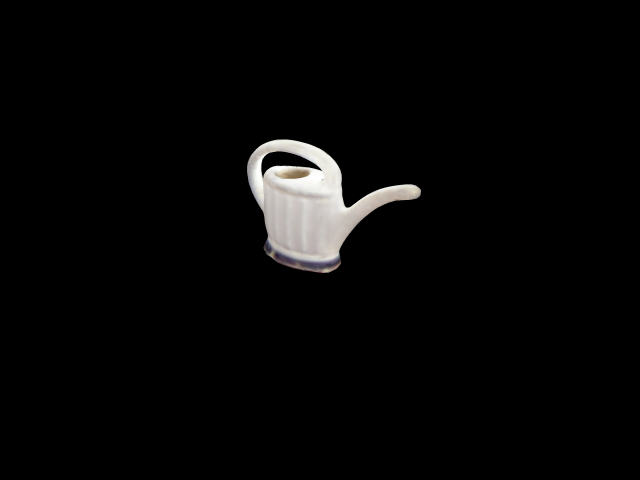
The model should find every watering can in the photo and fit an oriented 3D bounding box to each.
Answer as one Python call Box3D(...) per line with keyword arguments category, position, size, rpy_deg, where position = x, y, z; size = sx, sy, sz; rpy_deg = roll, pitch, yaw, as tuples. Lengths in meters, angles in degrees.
Box3D(category="watering can", position=(0.003, -0.043, 0.850), size=(0.350, 0.220, 0.105), rpy_deg=(22, 35, 36))
